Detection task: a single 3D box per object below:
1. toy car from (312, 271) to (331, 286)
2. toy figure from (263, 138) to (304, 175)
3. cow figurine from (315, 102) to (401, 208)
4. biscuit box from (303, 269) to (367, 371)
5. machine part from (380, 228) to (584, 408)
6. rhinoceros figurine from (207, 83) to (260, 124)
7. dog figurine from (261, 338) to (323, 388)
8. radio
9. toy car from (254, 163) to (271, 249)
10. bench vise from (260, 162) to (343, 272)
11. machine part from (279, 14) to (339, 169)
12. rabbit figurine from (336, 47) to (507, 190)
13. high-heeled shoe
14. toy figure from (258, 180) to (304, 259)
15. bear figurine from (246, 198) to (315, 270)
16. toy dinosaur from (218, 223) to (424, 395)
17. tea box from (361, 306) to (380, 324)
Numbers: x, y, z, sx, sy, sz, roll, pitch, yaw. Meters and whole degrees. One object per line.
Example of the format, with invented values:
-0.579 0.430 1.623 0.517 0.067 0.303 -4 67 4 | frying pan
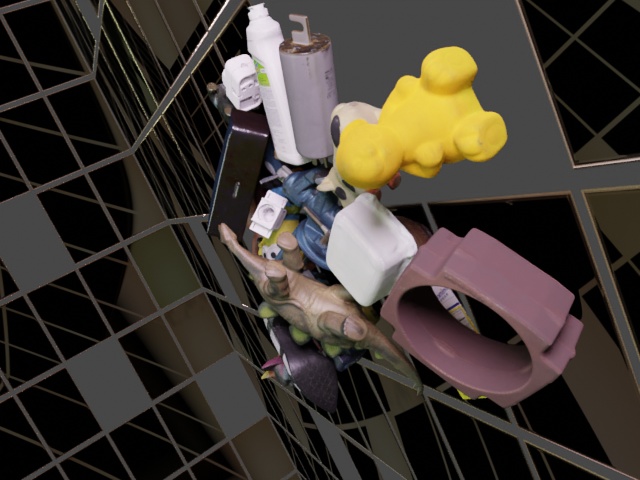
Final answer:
-0.031 0.130 1.227 0.162 0.109 0.102 20 139 64 | toy car
-0.059 -0.129 1.038 0.058 0.064 0.154 -44 70 22 | toy figure
0.051 -0.110 0.775 0.127 0.085 0.194 38 153 32 | cow figurine
0.007 0.156 1.050 0.203 0.059 0.062 53 155 21 | biscuit box
0.187 0.094 0.649 0.202 0.087 0.200 37 147 13 | machine part
-0.169 -0.248 1.110 0.190 0.073 0.112 57 157 12 | rhinoceros figurine
-0.060 0.242 1.282 0.192 0.219 0.108 52 154 21 | dog figurine
-0.157 -0.125 1.017 0.131 0.073 0.229 -102 28 -59 | radio
-0.107 -0.062 1.145 0.053 0.089 0.202 -177 71 -75 | toy car
-0.020 -0.011 0.945 0.224 0.129 0.240 36 127 -1 | bench vise
-0.011 -0.210 0.797 0.079 0.079 0.242 41 150 42 | machine part
0.082 -0.113 0.580 0.162 0.173 0.121 -1 120 61 | rabbit figurine
-0.046 0.220 1.062 0.248 0.086 0.145 68 161 -7 | high-heeled shoe
-0.074 -0.030 1.086 0.082 0.089 0.180 165 104 -69 | toy figure
-0.107 -0.010 1.214 0.132 0.120 0.195 21 131 59 | bear figurine
0.016 0.124 0.905 0.471 0.105 0.198 37 151 -4 | toy dinosaur
0.055 0.167 1.131 0.098 0.068 0.169 54 159 17 | tea box
